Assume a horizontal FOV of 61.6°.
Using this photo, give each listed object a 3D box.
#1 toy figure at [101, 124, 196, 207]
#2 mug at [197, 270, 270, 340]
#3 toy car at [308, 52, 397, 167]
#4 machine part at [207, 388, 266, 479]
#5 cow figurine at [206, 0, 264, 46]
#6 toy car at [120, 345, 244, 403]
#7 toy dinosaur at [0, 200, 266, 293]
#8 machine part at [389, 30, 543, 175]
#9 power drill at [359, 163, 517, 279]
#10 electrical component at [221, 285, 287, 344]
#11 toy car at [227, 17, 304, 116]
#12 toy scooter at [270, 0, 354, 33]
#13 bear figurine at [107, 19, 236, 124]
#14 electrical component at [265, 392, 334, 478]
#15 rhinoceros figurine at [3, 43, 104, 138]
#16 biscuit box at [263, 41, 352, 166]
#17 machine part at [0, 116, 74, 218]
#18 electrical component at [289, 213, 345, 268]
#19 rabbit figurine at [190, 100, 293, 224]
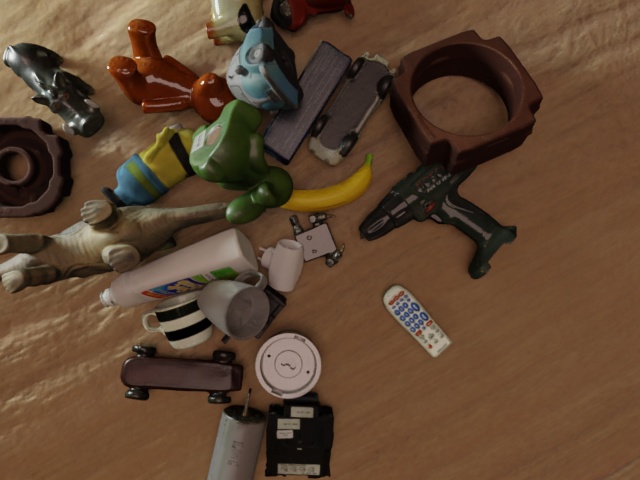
[{"bbox_3d":[-0.264,-0.113,0.879,0.180,0.082,0.089,-45,111,-8],"label":"toy figure"},{"bbox_3d":[-0.136,0.091,0.834,0.080,0.107,0.109,46,65,-41],"label":"mug"},{"bbox_3d":[0.054,-0.220,0.901,0.073,0.056,0.201,32,88,3],"label":"toy car"},{"bbox_3d":[-0.143,0.370,0.895,0.079,0.079,0.243,14,91,-3],"label":"machine part"},{"bbox_3d":[-0.124,-0.420,0.874,0.127,0.085,0.194,-1,93,-2],"label":"cow figurine"},{"bbox_3d":[-0.230,0.226,0.901,0.202,0.053,0.089,3,73,-3],"label":"toy car"},{"bbox_3d":[-0.307,-0.003,0.819,0.472,0.198,0.105,-11,91,-4],"label":"toy dinosaur"},{"bbox_3d":[0.228,-0.219,0.862,0.201,0.087,0.201,-23,71,-5],"label":"machine part"},{"bbox_3d":[0.209,-0.029,0.905,0.207,0.086,0.232,42,87,5],"label":"power drill"},{"bbox_3d":[-0.109,0.133,0.892,0.048,0.075,0.119,38,86,-2],"label":"electrical component"},{"bbox_3d":[-0.095,-0.261,0.833,0.103,0.109,0.162,-25,52,18],"label":"toy car"},{"bbox_3d":[0.000,-0.428,0.884,0.135,0.075,0.183,12,94,-2],"label":"toy scooter"},{"bbox_3d":[-0.213,-0.248,0.854,0.196,0.131,0.120,15,66,3],"label":"bear figurine"},{"bbox_3d":[-0.034,0.327,0.909,0.115,0.058,0.134,4,91,-5],"label":"electrical component"},{"bbox_3d":[-0.415,-0.240,0.854,0.073,0.112,0.190,-44,85,-3],"label":"rhinoceros figurine"},{"bbox_3d":[-0.026,-0.224,0.894,0.063,0.059,0.202,33,89,-3],"label":"biscuit box"},{"bbox_3d":[-0.495,-0.118,0.881,0.179,0.056,0.179,0,92,-3],"label":"machine part"},{"bbox_3d":[-0.002,-0.001,0.908,0.078,0.045,0.102,-16,92,-4],"label":"electrical component"},{"bbox_3d":[-0.100,-0.104,0.820,0.121,0.159,0.170,-35,131,26],"label":"rabbit figurine"}]
